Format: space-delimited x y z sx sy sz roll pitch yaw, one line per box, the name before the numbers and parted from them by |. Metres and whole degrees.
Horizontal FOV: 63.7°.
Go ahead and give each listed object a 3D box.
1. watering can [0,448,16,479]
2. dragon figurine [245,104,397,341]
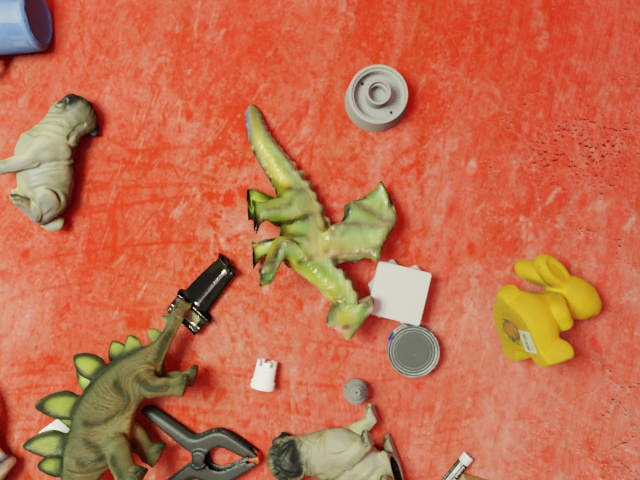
watering can | -0.657 0.382 0.840 0.348 0.224 0.104 -44 -1 -1
dragon figurine | 0.003 -0.043 0.845 0.243 0.415 0.121 -3 -13 -8
